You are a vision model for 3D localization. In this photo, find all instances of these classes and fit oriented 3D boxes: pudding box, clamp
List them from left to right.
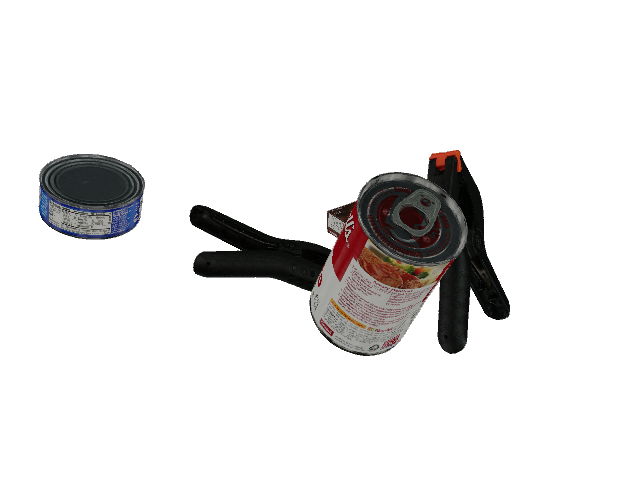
[{"bbox_3d":[-0.042,0.023,1.113,0.210,0.036,0.164,17,18,-7],"label":"clamp"},{"bbox_3d":[0.079,-0.025,1.525,0.113,0.039,0.090,-22,36,-32],"label":"pudding box"},{"bbox_3d":[0.119,0.011,0.924,0.039,0.171,0.120,-12,14,28],"label":"clamp"}]

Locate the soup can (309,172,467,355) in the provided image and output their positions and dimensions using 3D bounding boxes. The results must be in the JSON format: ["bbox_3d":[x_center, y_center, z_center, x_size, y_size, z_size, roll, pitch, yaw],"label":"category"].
[{"bbox_3d":[0.039,0.017,0.651,0.068,0.068,0.102,0,-37,-21],"label":"soup can"}]

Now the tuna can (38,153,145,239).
[{"bbox_3d":[-0.190,-0.036,0.886,0.086,0.034,0.086,8,32,-6],"label":"tuna can"}]
